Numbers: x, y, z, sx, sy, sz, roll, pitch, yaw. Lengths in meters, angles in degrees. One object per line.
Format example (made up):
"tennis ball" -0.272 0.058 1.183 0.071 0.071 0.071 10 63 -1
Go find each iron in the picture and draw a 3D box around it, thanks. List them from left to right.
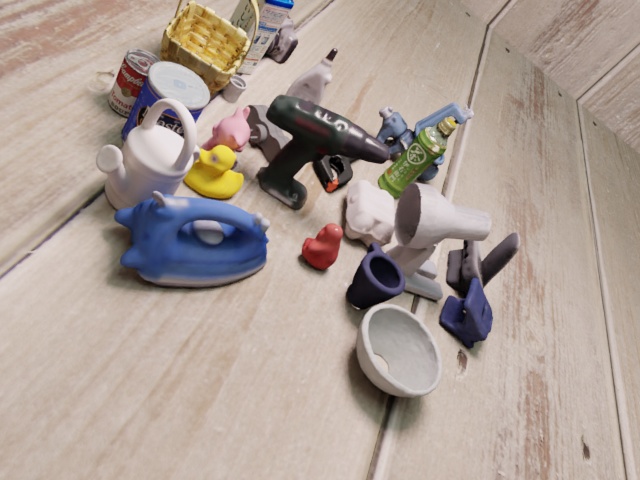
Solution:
"iron" -0.162 -0.012 0.858 0.259 0.141 0.118 6 51 -37

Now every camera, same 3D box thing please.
"camera" -0.135 -0.501 1.366 0.143 0.100 0.137 47 39 5

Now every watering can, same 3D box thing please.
"watering can" -0.244 -0.121 0.846 0.101 0.193 0.173 38 39 -5

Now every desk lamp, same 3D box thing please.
"desk lamp" 0.212 -0.001 1.112 0.204 0.213 0.118 20 44 -26

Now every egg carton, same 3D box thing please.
"egg carton" 0.100 -0.055 1.182 0.107 0.069 0.150 25 42 -21

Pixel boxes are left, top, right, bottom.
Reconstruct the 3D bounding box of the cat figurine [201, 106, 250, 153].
"cat figurine" -0.159 -0.201 1.055 0.067 0.117 0.128 34 39 -11

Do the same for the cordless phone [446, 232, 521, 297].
"cordless phone" 0.367 0.030 1.239 0.094 0.184 0.147 30 40 -15

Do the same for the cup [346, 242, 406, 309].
"cup" 0.089 0.071 1.035 0.092 0.094 0.117 14 47 -31

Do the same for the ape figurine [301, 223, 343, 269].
"ape figurine" 0.009 0.004 1.031 0.078 0.092 0.076 -14 64 -46

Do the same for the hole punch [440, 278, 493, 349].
"hole punch" 0.312 0.146 1.161 0.101 0.091 0.109 40 38 -3

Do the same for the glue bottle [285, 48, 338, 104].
"glue bottle" -0.010 -0.360 1.286 0.078 0.173 0.037 31 40 -14

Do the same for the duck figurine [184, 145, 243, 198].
"duck figurine" -0.175 -0.125 0.996 0.105 0.086 0.077 17 45 -29

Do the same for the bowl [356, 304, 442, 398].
"bowl" 0.120 0.196 0.963 0.168 0.074 0.167 23 42 -23

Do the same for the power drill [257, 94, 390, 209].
"power drill" -0.015 -0.157 1.066 0.230 0.208 0.075 32 40 -13

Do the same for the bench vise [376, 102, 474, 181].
"bench vise" 0.246 -0.261 1.376 0.208 0.219 0.121 23 42 -23
